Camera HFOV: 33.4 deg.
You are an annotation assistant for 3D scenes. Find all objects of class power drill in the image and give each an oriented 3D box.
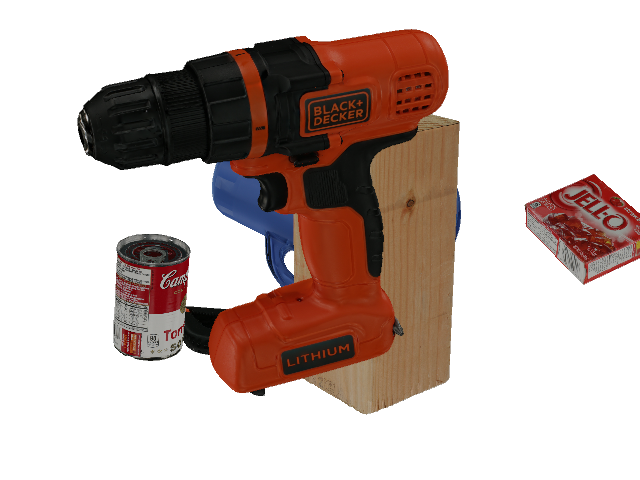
[{"bbox_3d":[-0.024,-0.011,0.550,0.184,0.188,0.057,-12,37,-17],"label":"power drill"}]

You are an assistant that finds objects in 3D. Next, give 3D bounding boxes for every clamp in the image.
[{"bbox_3d":[-0.098,0.121,1.259,0.210,0.036,0.164,13,23,27],"label":"clamp"}]

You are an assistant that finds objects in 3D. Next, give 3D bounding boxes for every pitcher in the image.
[{"bbox_3d":[0.008,-0.026,1.085,0.243,0.145,0.149,23,27,23],"label":"pitcher"}]

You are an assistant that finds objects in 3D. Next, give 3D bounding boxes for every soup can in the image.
[{"bbox_3d":[-0.160,0.054,1.004,0.068,0.102,0.068,6,22,-3],"label":"soup can"}]

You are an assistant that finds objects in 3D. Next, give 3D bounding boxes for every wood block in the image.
[{"bbox_3d":[0.040,0.010,0.797,0.090,0.206,0.090,-15,25,-36],"label":"wood block"}]

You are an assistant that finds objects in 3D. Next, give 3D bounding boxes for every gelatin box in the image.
[{"bbox_3d":[0.227,-0.012,0.904,0.073,0.030,0.089,-23,45,-13],"label":"gelatin box"}]
